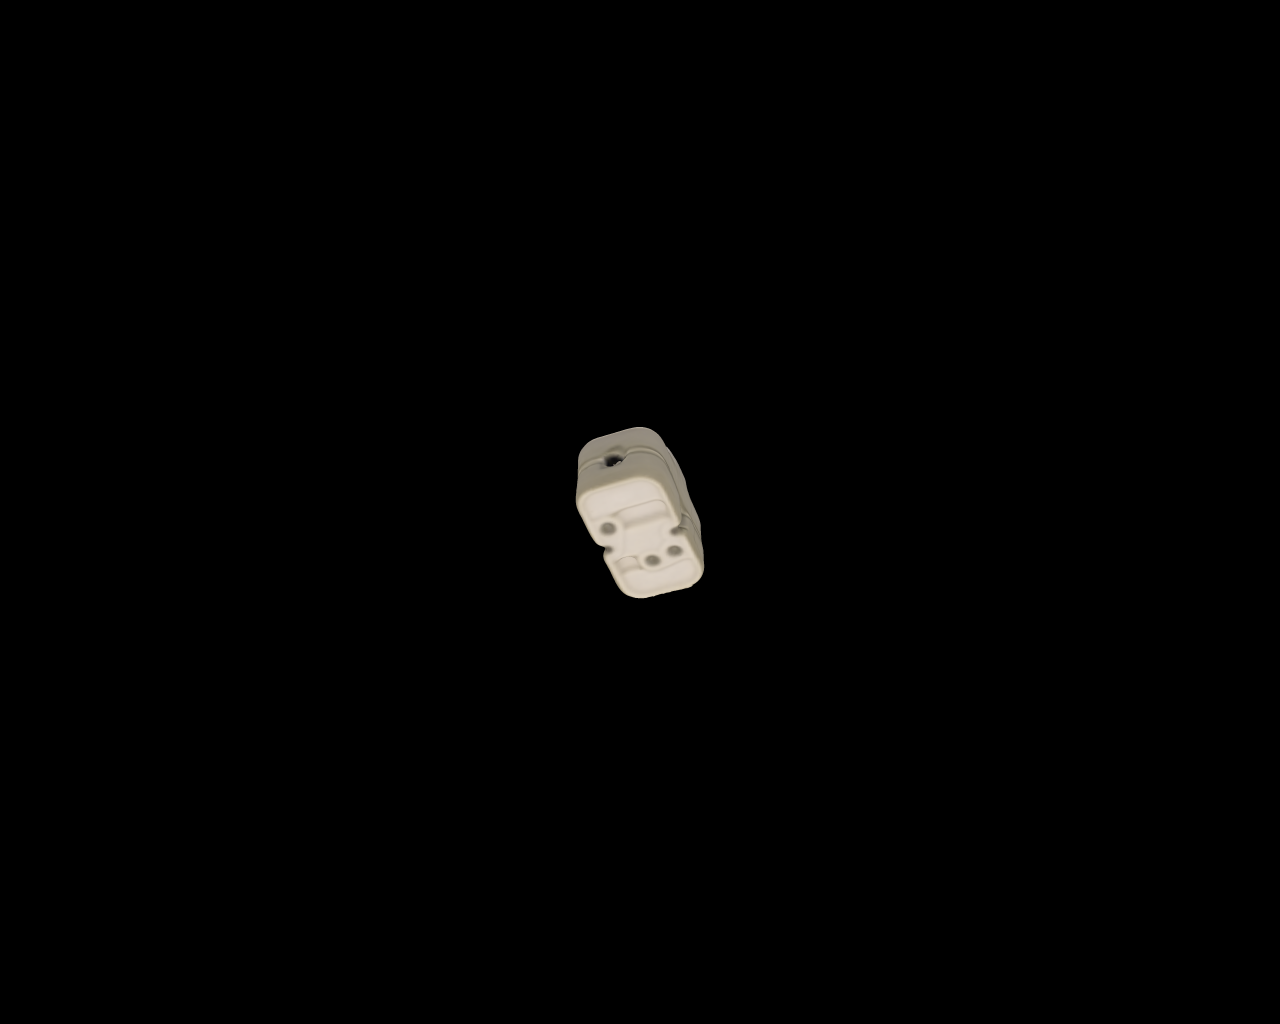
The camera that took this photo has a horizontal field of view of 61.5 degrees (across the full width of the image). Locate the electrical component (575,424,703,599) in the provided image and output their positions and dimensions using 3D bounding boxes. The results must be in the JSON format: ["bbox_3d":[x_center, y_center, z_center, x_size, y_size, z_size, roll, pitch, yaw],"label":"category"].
[{"bbox_3d":[0.001,-0.003,0.650,0.054,0.095,0.059,-16,39,13],"label":"electrical component"}]
